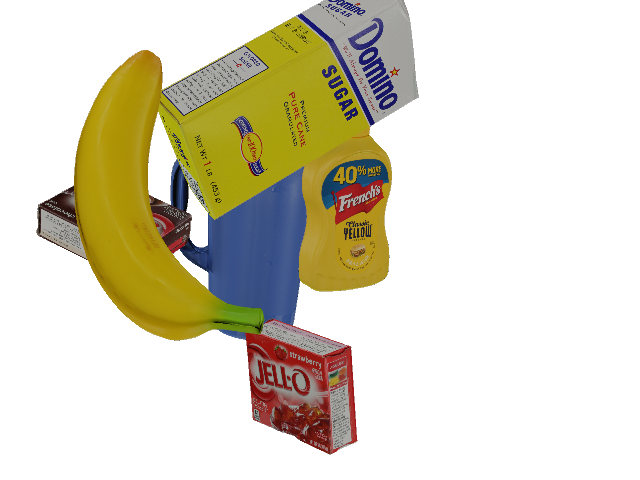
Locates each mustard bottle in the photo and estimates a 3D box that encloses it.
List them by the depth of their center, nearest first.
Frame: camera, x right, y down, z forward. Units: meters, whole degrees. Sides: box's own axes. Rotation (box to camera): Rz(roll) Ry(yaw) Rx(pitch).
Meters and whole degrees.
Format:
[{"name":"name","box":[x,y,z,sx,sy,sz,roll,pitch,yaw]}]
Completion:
[{"name":"mustard bottle","box":[0.027,-0.048,1.086,0.096,0.192,0.058,-7,19,-27]}]

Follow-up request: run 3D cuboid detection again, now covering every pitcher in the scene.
[{"name":"pitcher","box":[-0.087,-0.007,1.287,0.149,0.243,0.144,19,26,28]}]

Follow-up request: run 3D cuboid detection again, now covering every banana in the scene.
[{"name":"banana","box":[-0.091,-0.020,0.543,0.069,0.198,0.037,-13,-35,-17]}]

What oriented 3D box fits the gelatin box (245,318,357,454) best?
[{"name":"gelatin box","box":[-0.015,0.102,0.758,0.030,0.073,0.089,-17,21,-39]}]

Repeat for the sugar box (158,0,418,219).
[{"name":"sugar box","box":[-0.017,-0.097,0.718,0.176,0.093,0.048,-31,51,-13]}]

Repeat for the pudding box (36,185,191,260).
[{"name":"pudding box","box":[-0.190,-0.014,0.986,0.114,0.039,0.089,22,31,18]}]
